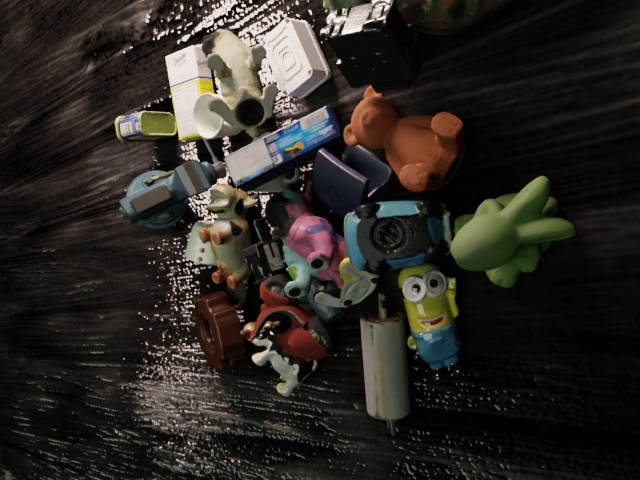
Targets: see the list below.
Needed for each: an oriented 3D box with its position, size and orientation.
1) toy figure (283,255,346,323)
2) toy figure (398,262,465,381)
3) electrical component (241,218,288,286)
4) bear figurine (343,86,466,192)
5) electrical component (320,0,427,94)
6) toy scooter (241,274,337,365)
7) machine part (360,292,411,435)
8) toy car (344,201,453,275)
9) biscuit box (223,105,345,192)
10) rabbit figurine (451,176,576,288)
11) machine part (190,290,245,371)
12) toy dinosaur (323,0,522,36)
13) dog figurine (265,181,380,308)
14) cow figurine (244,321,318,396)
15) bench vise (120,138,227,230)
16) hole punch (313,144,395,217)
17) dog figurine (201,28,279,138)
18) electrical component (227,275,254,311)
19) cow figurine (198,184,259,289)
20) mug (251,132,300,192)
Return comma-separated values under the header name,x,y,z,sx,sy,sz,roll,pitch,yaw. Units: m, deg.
name,x,y,z,sx,sy,sz,roll,pitch,yaw
toy figure,-0.012,0.080,0.983,0.154,0.058,0.064,54,126,19
toy figure,0.170,0.122,0.834,0.089,0.082,0.180,2,111,69
electrical component,-0.110,0.022,1.036,0.048,0.075,0.119,-24,88,38
bear figurine,0.114,-0.158,0.793,0.196,0.132,0.120,38,103,20
electrical component,0.081,-0.265,0.757,0.115,0.134,0.058,6,64,40
toy scooter,-0.066,0.165,0.991,0.135,0.075,0.184,-42,93,7
machine part,0.110,0.207,0.902,0.079,0.079,0.243,0,100,38
toy car,0.122,-0.013,0.827,0.162,0.103,0.109,-11,95,14
biscuit box,-0.058,-0.152,0.911,0.203,0.063,0.059,-24,83,8
rabbit figurine,0.243,-0.001,0.693,0.159,0.170,0.121,-34,79,38
machine part,-0.218,0.191,1.135,0.180,0.056,0.179,31,128,50
toy dinosaur,0.155,-0.349,0.731,0.405,0.131,0.192,28,128,26
dog figurine,-0.002,-0.003,0.937,0.108,0.191,0.219,-55,32,34
cow figurine,-0.081,0.212,1.058,0.167,0.068,0.098,47,119,17
bench vise,-0.304,-0.101,1.112,0.128,0.223,0.241,52,164,-9
hole punch,0.045,-0.090,0.885,0.142,0.092,0.115,35,123,23
dog figurine,-0.152,-0.291,0.986,0.191,0.121,0.172,-120,29,-60
electrical component,-0.170,0.101,1.134,0.063,0.021,0.094,26,115,32
cow figurine,-0.170,-0.018,1.061,0.086,0.127,0.194,4,116,38
mug,-0.085,-0.142,0.981,0.110,0.081,0.107,-1,91,40
